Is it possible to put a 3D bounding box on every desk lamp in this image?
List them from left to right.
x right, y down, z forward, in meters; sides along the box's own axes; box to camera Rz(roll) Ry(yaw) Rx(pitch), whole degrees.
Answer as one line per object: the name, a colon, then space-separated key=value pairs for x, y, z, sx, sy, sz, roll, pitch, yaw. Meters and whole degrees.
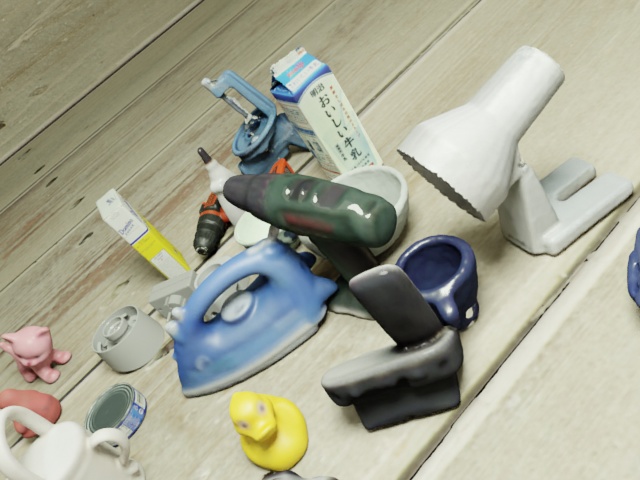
desk lamp: x=0.209 y=-0.084 z=0.625 sx=0.203 sy=0.214 sz=0.117 roll=-38 pitch=35 yaw=-3

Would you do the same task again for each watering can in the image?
watering can: x=-0.310 y=0.269 z=0.664 sx=0.173 sy=0.195 sz=0.100 roll=-45 pitch=36 yaw=-13

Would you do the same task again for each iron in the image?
iron: x=-0.113 y=0.093 z=0.750 sx=0.258 sy=0.142 sz=0.118 roll=-37 pitch=35 yaw=-3

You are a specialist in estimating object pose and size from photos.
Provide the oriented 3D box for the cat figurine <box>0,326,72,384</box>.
cat figurine: x=-0.495 y=0.187 z=0.978 sx=0.127 sy=0.118 sz=0.067 roll=-9 pitch=43 yaw=32

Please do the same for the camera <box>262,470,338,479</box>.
camera: x=-0.036 y=0.287 z=0.497 sx=0.143 sy=0.101 sz=0.136 roll=-25 pitch=36 yaw=15

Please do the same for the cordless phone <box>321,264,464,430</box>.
cordless phone: x=0.054 y=0.097 z=0.569 sx=0.147 sy=0.186 sz=0.094 roll=-25 pitch=37 yaw=15

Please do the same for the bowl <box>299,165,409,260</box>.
bowl: x=0.057 y=-0.024 z=0.802 sx=0.167 sy=0.075 sz=0.167 roll=-22 pitch=37 yaw=18

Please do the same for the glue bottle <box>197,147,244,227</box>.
glue bottle: x=-0.153 y=-0.088 z=0.964 sx=0.037 sy=0.174 sz=0.078 roll=-14 pitch=41 yaw=28

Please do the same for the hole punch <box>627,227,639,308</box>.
hole punch: x=0.329 y=0.021 z=0.511 sx=0.100 sy=0.091 sz=0.109 roll=-6 pitch=45 yaw=35

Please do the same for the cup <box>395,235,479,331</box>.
cup: x=0.138 y=0.064 z=0.616 sx=0.091 sy=0.095 sz=0.117 roll=-27 pitch=36 yaw=12

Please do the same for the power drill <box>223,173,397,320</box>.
power drill: x=0.006 y=0.002 z=0.697 sx=0.228 sy=0.209 sz=0.076 roll=4 pitch=51 yaw=42

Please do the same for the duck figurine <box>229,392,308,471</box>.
duck figurine: x=-0.069 y=0.199 z=0.639 sx=0.077 sy=0.086 sz=0.104 roll=-43 pitch=36 yaw=-11

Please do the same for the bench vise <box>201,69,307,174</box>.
bench vise: x=-0.105 y=-0.243 z=1.063 sx=0.207 sy=0.220 sz=0.121 roll=-43 pitch=36 yaw=-11

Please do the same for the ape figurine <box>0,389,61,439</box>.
ape figurine: x=-0.456 y=0.260 z=0.884 sx=0.076 sy=0.092 sz=0.077 roll=-23 pitch=37 yaw=17
